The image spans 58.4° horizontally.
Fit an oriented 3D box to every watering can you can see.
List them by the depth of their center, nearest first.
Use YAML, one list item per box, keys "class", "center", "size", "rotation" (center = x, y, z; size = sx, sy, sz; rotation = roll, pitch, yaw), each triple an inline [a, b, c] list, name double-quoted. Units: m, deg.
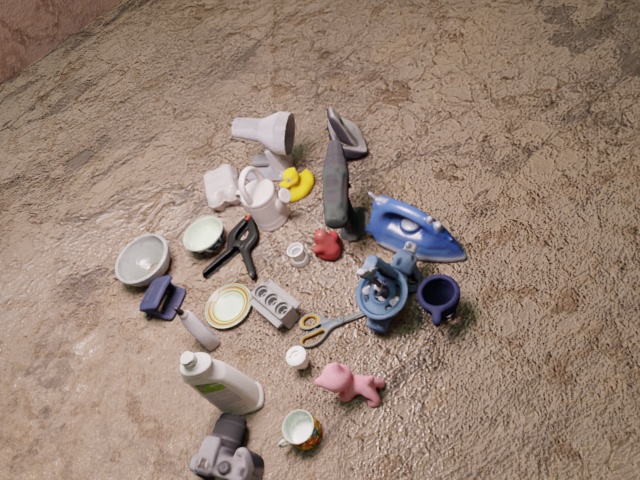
- class: "watering can"
  center: [-0.156, -0.120, 1.541]
  size: [0.172, 0.195, 0.101]
  rotation: [-11, 52, 15]

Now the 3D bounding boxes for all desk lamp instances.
- class: "desk lamp"
  center: [-0.149, -0.270, 1.638]
  size: [0.202, 0.214, 0.118]
  rotation: [-1, 55, 22]

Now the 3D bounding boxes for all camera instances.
- class: "camera"
  center: [-0.192, 0.438, 1.203]
  size: [0.142, 0.101, 0.137]
  rotation: [1, 56, 24]

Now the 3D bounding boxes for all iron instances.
- class: "iron"
  center: [0.223, -0.038, 1.355]
  size: [0.257, 0.142, 0.119]
  rotation: [23, 67, 34]

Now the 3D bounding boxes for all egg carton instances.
- class: "egg carton"
  center: [-0.289, -0.158, 1.709]
  size: [0.107, 0.070, 0.150]
  rotation: [-24, 50, 5]

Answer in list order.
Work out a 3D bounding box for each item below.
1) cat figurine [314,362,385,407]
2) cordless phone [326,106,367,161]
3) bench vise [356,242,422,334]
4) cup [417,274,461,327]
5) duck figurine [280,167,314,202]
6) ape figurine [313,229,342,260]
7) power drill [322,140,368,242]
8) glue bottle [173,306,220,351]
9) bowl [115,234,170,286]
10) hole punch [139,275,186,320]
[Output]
- class: "cat figurine"
  center: [0.060, 0.293, 1.194]
  size: [0.127, 0.118, 0.067]
  rotation: [-1, 55, 23]
- class: "cordless phone"
  center: [0.059, -0.322, 1.608]
  size: [0.094, 0.185, 0.147]
  rotation: [-23, 50, 6]
- class: "bench vise"
  center: [0.138, 0.075, 1.256]
  size: [0.121, 0.220, 0.207]
  rotation: [2, 56, 24]
- class: "cup"
  center: [0.261, 0.146, 1.234]
  size: [0.091, 0.095, 0.118]
  rotation: [-4, 54, 21]
- class: "duck figurine"
  center: [-0.070, -0.169, 1.614]
  size: [0.105, 0.086, 0.077]
  rotation: [-43, 51, -11]
- class: "ape figurine"
  center: [0.013, 0.005, 1.445]
  size: [0.078, 0.092, 0.076]
  rotation: [-30, 49, 0]
- class: "power drill"
  center: [0.057, -0.105, 1.431]
  size: [0.075, 0.209, 0.229]
  rotation: [-9, 52, 17]
- class: "glue bottle"
  center: [-0.305, 0.202, 1.379]
  size: [0.037, 0.174, 0.078]
  rotation: [-41, 50, -10]
- class: "bowl"
  center: [-0.487, 0.069, 1.619]
  size: [0.167, 0.075, 0.167]
  rotation: [-11, 52, 15]
- class: "hole punch"
  center: [-0.431, 0.151, 1.523]
  size: [0.100, 0.091, 0.109]
  rotation: [5, 57, 26]
